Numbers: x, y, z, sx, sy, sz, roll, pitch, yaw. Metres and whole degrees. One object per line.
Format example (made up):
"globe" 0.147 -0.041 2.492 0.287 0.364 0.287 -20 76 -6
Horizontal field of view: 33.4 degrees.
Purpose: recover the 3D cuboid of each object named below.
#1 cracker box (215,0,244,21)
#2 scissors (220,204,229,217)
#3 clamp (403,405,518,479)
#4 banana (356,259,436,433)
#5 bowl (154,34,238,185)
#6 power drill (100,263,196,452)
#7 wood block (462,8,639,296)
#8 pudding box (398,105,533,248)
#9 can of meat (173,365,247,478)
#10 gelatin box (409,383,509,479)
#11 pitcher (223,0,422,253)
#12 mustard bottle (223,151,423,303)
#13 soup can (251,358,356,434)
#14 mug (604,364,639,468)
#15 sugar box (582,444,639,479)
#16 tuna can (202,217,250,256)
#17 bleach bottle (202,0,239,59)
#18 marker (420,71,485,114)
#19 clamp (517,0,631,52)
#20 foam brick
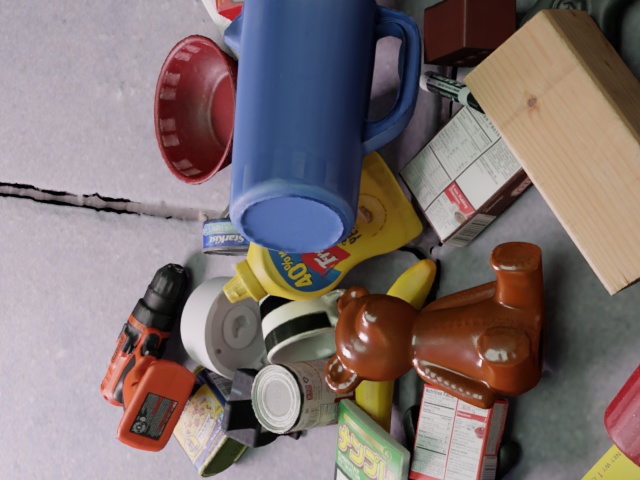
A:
"cracker box" -0.002 -0.312 1.033 0.214 0.072 0.164 -9 83 21
"scissors" -0.081 -0.067 1.149 0.202 0.016 0.096 -31 45 60
"clamp" 0.120 0.243 0.970 0.120 0.039 0.171 3 89 46
"banana" 0.069 0.111 1.017 0.070 0.037 0.198 13 93 44
"bowl" -0.118 -0.141 1.169 0.162 0.055 0.162 4 95 50
"power drill" -0.185 0.133 1.183 0.184 0.057 0.188 -65 21 12
"wood block" 0.217 -0.072 0.835 0.091 0.090 0.206 -41 75 34
"pudding box" 0.135 -0.062 0.965 0.114 0.039 0.090 -45 58 28
"can of meat" -0.117 0.196 1.167 0.084 0.057 0.102 50 120 29
"gelatin box" 0.122 0.176 0.940 0.073 0.030 0.089 7 85 41
"pitcher" -0.005 -0.115 0.950 0.149 0.144 0.243 -33 43 45
"mustard bottle" -0.007 0.001 1.005 0.191 0.058 0.096 -32 102 1
"soup can" -0.008 0.150 1.042 0.069 0.102 0.068 -1 89 42
"mug" 0.280 0.134 0.808 0.117 0.093 0.082 29 118 0
"sugar box" 0.277 0.244 0.826 0.176 0.048 0.093 49 117 32
"tuna can" -0.081 -0.003 1.122 0.086 0.085 0.034 -6 83 41
"bleach bottle" -0.064 -0.226 1.130 0.103 0.067 0.251 -38 67 37
"marker" 0.122 -0.132 0.949 0.121 0.020 0.020 41 118 63
"clamp" 0.224 -0.193 0.890 0.165 0.036 0.210 22 106 40
"foam brick" 0.132 -0.186 0.944 0.078 0.052 0.051 174 97 -69
